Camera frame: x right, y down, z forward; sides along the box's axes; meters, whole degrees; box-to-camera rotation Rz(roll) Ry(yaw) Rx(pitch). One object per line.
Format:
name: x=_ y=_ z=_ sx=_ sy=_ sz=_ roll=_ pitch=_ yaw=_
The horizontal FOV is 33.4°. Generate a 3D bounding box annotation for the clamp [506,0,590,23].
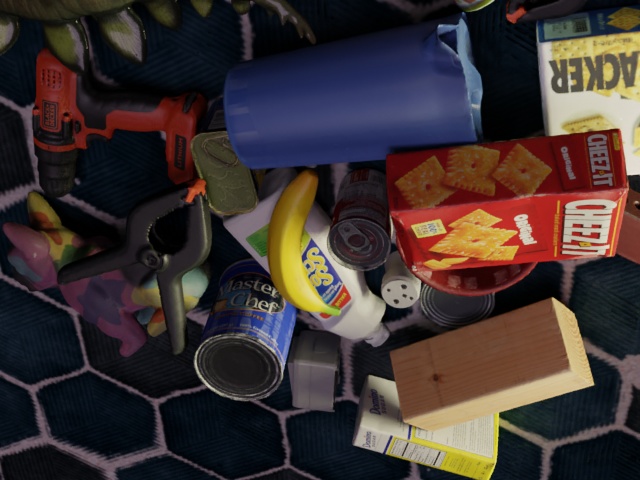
clamp: x=0.248 y=-0.256 z=0.984 sx=0.120 sy=0.039 sz=0.172 roll=36 pitch=129 yaw=-9

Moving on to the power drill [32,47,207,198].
power drill: x=-0.222 y=-0.111 z=1.165 sx=0.187 sy=0.057 sz=0.184 roll=11 pitch=127 yaw=2

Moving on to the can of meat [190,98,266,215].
can of meat: x=-0.093 y=-0.092 z=1.139 sx=0.057 sy=0.084 sz=0.102 roll=-5 pitch=125 yaw=14

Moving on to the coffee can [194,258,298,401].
coffee can: x=-0.082 y=0.102 z=1.245 sx=0.103 sy=0.140 sz=0.103 roll=5 pitch=127 yaw=6

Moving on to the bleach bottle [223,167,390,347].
bleach bottle: x=0.003 y=0.031 z=1.228 sx=0.103 sy=0.068 sz=0.250 roll=-30 pitch=119 yaw=24

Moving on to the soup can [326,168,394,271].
soup can: x=0.047 y=-0.024 z=1.152 sx=0.068 sy=0.102 sz=0.068 roll=5 pitch=127 yaw=6

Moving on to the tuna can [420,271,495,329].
tuna can: x=0.159 y=0.060 z=1.236 sx=0.086 sy=0.033 sz=0.086 roll=5 pitch=127 yaw=7

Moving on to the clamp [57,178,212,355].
clamp: x=-0.186 y=0.013 z=1.149 sx=0.164 sy=0.036 sz=0.210 roll=26 pitch=120 yaw=-2

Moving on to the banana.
banana: x=-0.025 y=0.010 z=1.153 sx=0.069 sy=0.037 sz=0.198 roll=-16 pitch=129 yaw=-8

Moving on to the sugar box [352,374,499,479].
sugar box: x=0.133 y=0.235 z=1.334 sx=0.176 sy=0.093 sz=0.048 roll=14 pitch=128 yaw=1

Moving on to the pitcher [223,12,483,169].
pitcher: x=0.038 y=-0.131 z=1.045 sx=0.243 sy=0.145 sz=0.149 roll=-7 pitch=108 yaw=14

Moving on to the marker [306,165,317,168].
marker: x=0.006 y=-0.129 z=1.134 sx=0.020 sy=0.020 sz=0.121 roll=19 pitch=127 yaw=-4

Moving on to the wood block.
wood block: x=0.197 y=0.148 z=1.240 sx=0.206 sy=0.091 sz=0.090 roll=-21 pitch=154 yaw=24

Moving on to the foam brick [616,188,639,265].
foam brick: x=0.325 y=-0.019 z=1.135 sx=0.078 sy=0.053 sz=0.051 roll=25 pitch=127 yaw=-9

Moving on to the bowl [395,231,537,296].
bowl: x=0.163 y=-0.019 z=1.159 sx=0.162 sy=0.055 sz=0.162 roll=3 pitch=123 yaw=4

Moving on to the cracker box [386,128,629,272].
cracker box: x=0.179 y=-0.031 z=1.029 sx=0.214 sy=0.072 sz=0.164 roll=-5 pitch=157 yaw=9
